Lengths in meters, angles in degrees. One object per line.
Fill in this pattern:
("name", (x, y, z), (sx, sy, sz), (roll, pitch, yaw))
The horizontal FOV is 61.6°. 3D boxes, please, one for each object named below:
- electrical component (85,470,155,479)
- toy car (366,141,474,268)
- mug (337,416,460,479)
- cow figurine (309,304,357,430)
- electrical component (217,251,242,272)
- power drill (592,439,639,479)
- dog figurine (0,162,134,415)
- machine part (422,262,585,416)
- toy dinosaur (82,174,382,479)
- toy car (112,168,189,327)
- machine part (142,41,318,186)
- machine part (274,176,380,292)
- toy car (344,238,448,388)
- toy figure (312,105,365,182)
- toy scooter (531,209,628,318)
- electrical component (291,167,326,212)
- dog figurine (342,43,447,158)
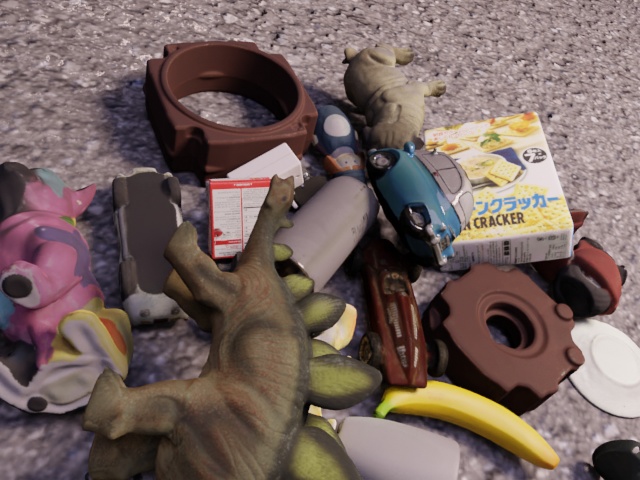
("electrical component", (-0.148, 0.194, 0.437), (0.075, 0.047, 0.119), (-12, 59, -27))
("toy car", (0.124, -0.052, 0.626), (0.103, 0.109, 0.162), (-29, 47, 2))
("mug", (0.057, 0.210, 0.471), (0.107, 0.080, 0.109), (19, 39, 11))
("cow figurine", (-0.019, 0.127, 0.522), (0.098, 0.068, 0.167), (16, 48, 3))
("electrical component", (-0.081, 0.059, 0.571), (0.078, 0.045, 0.102), (21, 45, -40))
("power drill", (0.254, 0.279, 0.480), (0.232, 0.086, 0.207), (42, 48, 14))
("dog figurine", (-0.247, 0.028, 0.500), (0.108, 0.191, 0.219), (-29, 31, 6))
("machine part", (0.209, 0.107, 0.618), (0.179, 0.056, 0.179), (8, 50, -10))
("toy dinosaur", (-0.064, 0.142, 0.391), (0.199, 0.105, 0.471), (15, 60, -2))
("toy car", (-0.181, -0.001, 0.576), (0.073, 0.056, 0.202), (-5, 52, -21))
("machine part", (-0.119, -0.176, 0.717), (0.201, 0.087, 0.201), (-13, 58, -25))
("machine part", (-0.001, -0.002, 0.588), (0.079, 0.079, 0.243), (34, 43, 10))
("toy car", (0.081, 0.070, 0.590), (0.089, 0.053, 0.202), (12, 37, -13))
("toy figure", (0.027, -0.118, 0.739), (0.064, 0.057, 0.154), (-25, 58, 11))
("toy scooter", (0.339, 0.014, 0.723), (0.135, 0.075, 0.184), (-23, 58, -29))
("electrical component", (-0.014, -0.056, 0.696), (0.063, 0.021, 0.094), (-22, 63, -31))
("dog figurine", (0.078, -0.188, 0.746), (0.172, 0.121, 0.190), (29, 39, 6))
